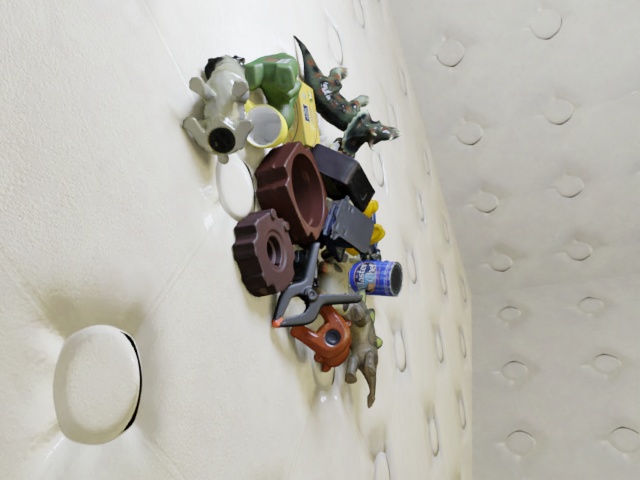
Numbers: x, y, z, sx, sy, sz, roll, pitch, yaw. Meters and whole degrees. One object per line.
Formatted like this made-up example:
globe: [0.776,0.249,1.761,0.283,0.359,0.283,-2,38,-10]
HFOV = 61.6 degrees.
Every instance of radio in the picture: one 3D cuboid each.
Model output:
radio: [0.056,-0.154,1.387,0.073,0.131,0.229,-61,157,-5]

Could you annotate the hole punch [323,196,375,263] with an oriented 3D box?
hole punch: [0.054,-0.021,1.283,0.115,0.092,0.142,39,51,-23]

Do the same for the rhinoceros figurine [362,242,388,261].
rhinoceros figurine: [0.166,0.083,1.714,0.112,0.073,0.190,17,66,-54]

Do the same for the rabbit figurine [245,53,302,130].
rabbit figurine: [-0.102,-0.331,1.231,0.159,0.121,0.170,-77,167,-57]

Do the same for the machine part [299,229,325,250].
machine part: [-0.003,-0.004,1.328,0.039,0.084,0.139,53,27,11]

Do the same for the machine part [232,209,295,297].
machine part: [-0.108,0.026,1.086,0.179,0.056,0.179,-9,90,-67]

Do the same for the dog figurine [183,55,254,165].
dog figurine: [-0.177,-0.250,1.011,0.191,0.121,0.172,-93,-162,-64]

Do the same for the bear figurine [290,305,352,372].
bear figurine: [0.014,0.227,1.245,0.132,0.120,0.195,41,-14,11]

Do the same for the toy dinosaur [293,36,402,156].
toy dinosaur: [0.034,-0.383,1.474,0.405,0.131,0.192,41,33,-6]

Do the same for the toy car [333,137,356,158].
toy car: [0.062,-0.216,1.608,0.089,0.053,0.202,36,51,-46]

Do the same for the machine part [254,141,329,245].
machine part: [-0.062,-0.104,1.218,0.201,0.087,0.201,-67,142,-53]

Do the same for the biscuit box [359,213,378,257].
biscuit box: [0.142,-0.040,1.682,0.203,0.059,0.062,-87,154,-49]

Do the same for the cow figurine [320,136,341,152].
cow figurine: [0.019,-0.222,1.488,0.167,0.068,0.098,12,74,-63]

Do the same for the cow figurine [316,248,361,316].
cow figurine: [0.039,0.094,1.330,0.127,0.085,0.195,18,59,-35]

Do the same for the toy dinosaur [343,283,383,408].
toy dinosaur: [0.090,0.211,1.433,0.198,0.105,0.471,-10,88,-75]

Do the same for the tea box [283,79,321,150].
tea box: [-0.054,-0.304,1.350,0.098,0.068,0.169,0,81,-68]

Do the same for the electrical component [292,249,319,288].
electrical component: [-0.044,0.062,1.234,0.119,0.048,0.075,38,45,-58]

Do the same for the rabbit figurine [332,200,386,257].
rabbit figurine: [0.106,-0.033,1.540,0.122,0.163,0.173,36,65,-76]
